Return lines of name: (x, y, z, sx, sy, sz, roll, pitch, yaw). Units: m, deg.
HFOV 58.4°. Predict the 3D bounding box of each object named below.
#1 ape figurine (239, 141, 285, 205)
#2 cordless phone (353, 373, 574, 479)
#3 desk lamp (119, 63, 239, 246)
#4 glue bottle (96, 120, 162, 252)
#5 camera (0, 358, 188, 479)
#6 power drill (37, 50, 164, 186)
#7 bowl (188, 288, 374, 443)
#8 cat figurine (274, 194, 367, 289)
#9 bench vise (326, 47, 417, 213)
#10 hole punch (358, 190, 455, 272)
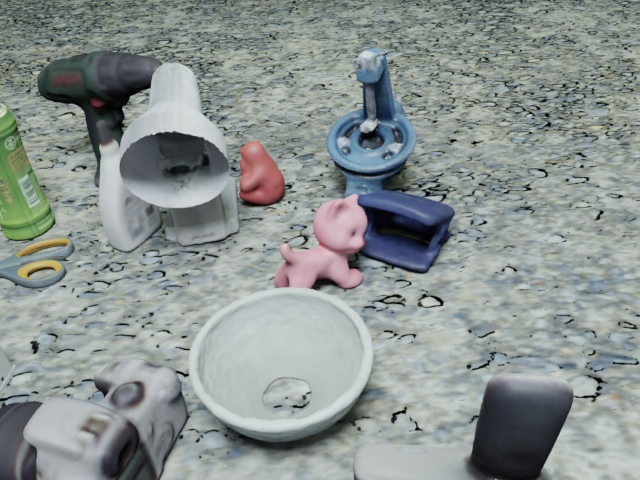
ape figurine: (-0.089, -0.099, 0.813, 0.076, 0.092, 0.078, 18, 43, 26)
cordless phone: (0.097, 0.147, 0.407, 0.147, 0.185, 0.094, 1, 38, 6)
desk lamp: (-0.169, -0.096, 0.717, 0.118, 0.214, 0.203, -8, 38, -5)
glue bottle: (-0.252, -0.072, 0.725, 0.037, 0.173, 0.078, 15, 42, 23)
camera: (-0.204, 0.161, 0.482, 0.136, 0.101, 0.143, 8, 39, 15)
power drill: (-0.298, -0.175, 0.833, 0.229, 0.209, 0.076, 14, 41, 22)
bowl: (-0.033, 0.125, 0.535, 0.167, 0.075, 0.167, -2, 38, 2)
cat figurine: (0.006, 0.002, 0.655, 0.128, 0.118, 0.067, -26, 43, -26)
bench vise: (0.068, -0.172, 0.790, 0.121, 0.220, 0.207, -2, 38, 2)
hole punch: (0.105, -0.030, 0.710, 0.108, 0.091, 0.101, 17, 43, 25)
